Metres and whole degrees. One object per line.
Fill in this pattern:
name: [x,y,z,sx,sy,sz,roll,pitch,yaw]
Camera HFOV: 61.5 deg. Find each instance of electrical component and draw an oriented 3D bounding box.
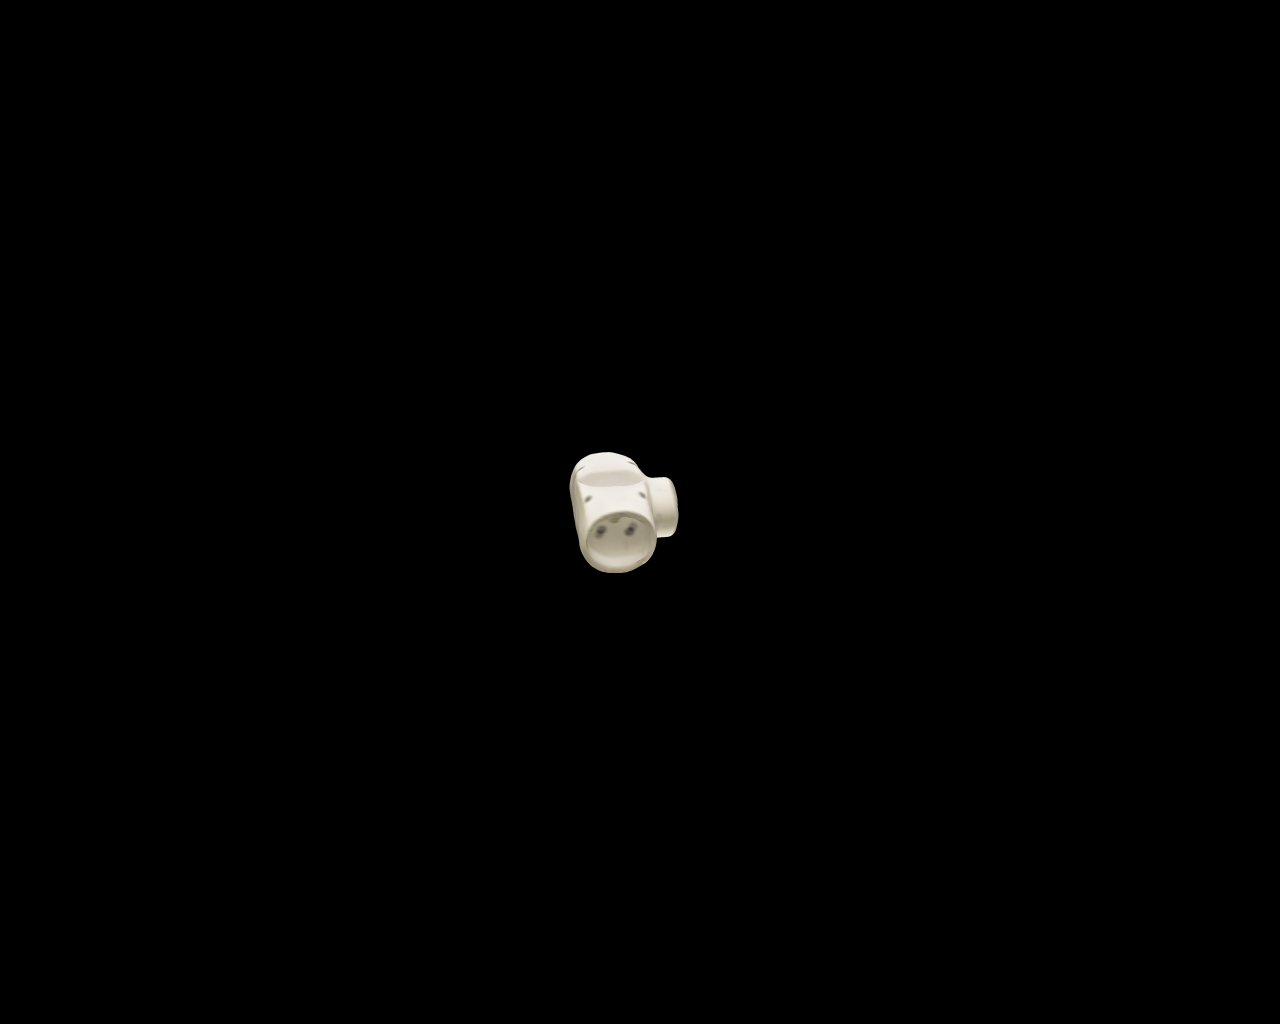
electrical component: [0.001,-0.003,0.650,0.079,0.043,0.077,-4,30,-6]
